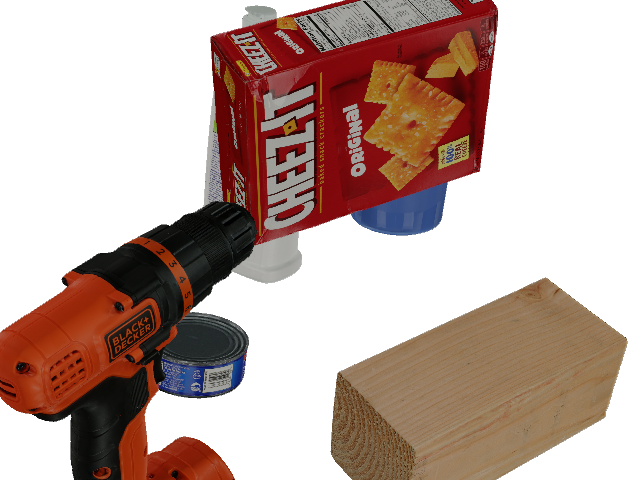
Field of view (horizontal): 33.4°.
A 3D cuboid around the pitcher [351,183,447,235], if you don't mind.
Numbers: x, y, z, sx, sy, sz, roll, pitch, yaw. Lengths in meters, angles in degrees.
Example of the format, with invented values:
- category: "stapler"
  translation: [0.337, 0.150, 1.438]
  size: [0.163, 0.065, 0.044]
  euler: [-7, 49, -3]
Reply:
- category: "pitcher"
  translation: [0.091, -0.130, 1.199]
  size: [0.149, 0.243, 0.145]
  euler: [-11, 26, -30]

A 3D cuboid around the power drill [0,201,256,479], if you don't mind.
- category: "power drill"
  translation: [-0.097, 0.086, 0.619]
  size: [0.057, 0.188, 0.184]
  euler: [20, 39, 35]

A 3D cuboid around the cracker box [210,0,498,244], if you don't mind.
- category: "cracker box"
  translation: [0.029, -0.102, 0.836]
  size: [0.213, 0.164, 0.072]
  euler: [-19, 47, -19]

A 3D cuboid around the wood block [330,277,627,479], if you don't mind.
- category: "wood block"
  translation: [0.118, 0.118, 0.799]
  size: [0.205, 0.090, 0.091]
  euler: [-21, 43, -29]

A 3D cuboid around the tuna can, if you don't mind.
- category: "tuna can"
  translation: [-0.102, 0.092, 0.859]
  size: [0.086, 0.034, 0.086]
  euler: [7, 22, -3]

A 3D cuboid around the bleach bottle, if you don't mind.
- category: "bleach bottle"
  translation: [-0.059, -0.092, 1.005]
  size: [0.103, 0.251, 0.067]
  euler: [22, 30, 29]
